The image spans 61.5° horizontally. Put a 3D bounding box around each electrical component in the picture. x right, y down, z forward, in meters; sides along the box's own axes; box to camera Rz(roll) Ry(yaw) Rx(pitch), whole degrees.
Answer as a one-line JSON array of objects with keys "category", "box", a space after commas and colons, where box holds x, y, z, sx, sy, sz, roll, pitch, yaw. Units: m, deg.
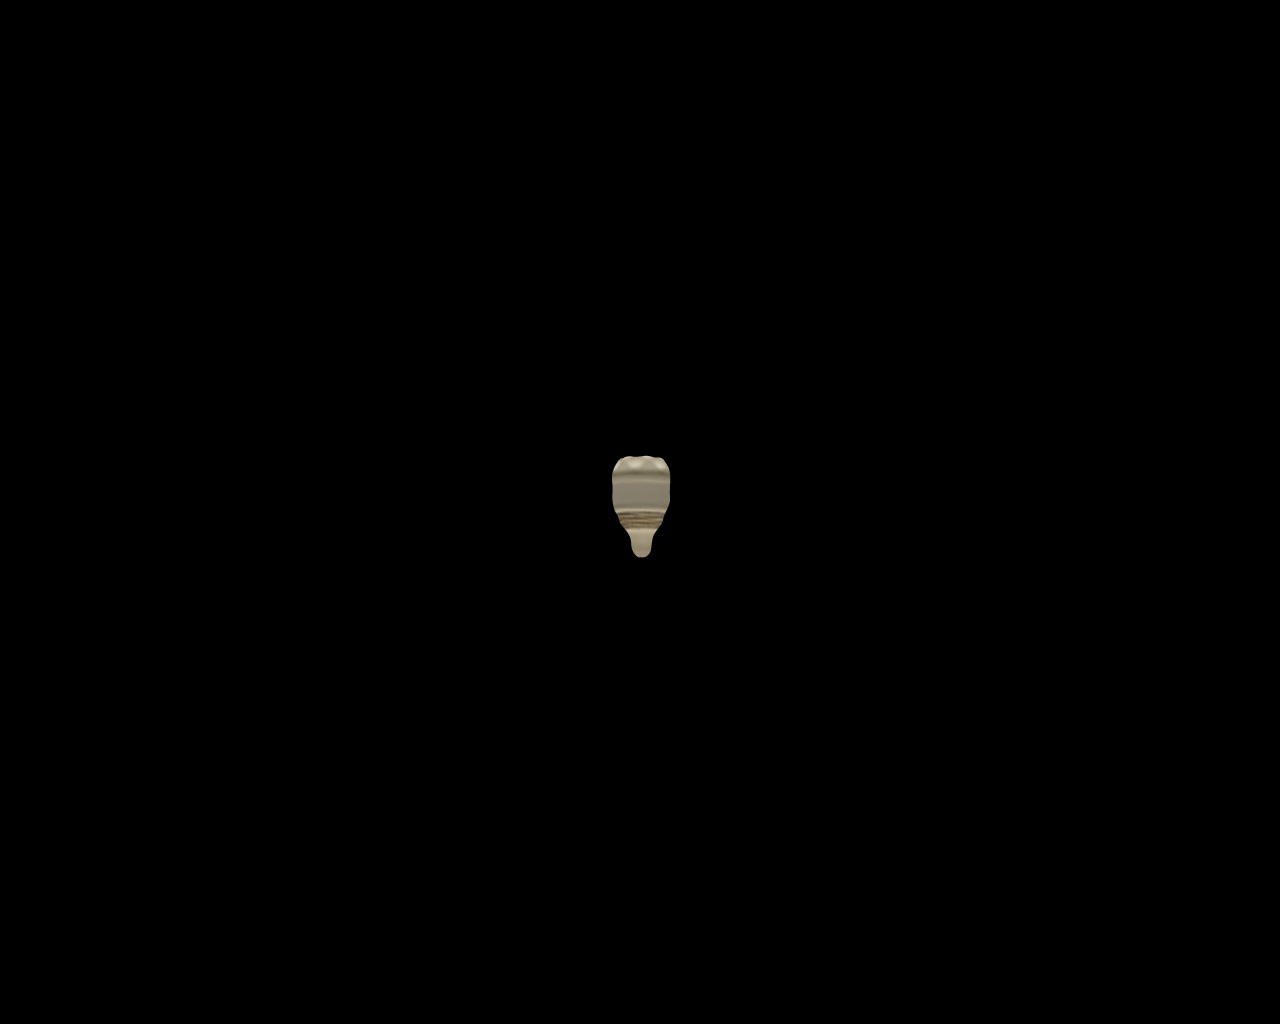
[{"category": "electrical component", "box": [0.001, -0.003, 0.650, 0.035, 0.061, 0.035, 0, -3, 0]}]
